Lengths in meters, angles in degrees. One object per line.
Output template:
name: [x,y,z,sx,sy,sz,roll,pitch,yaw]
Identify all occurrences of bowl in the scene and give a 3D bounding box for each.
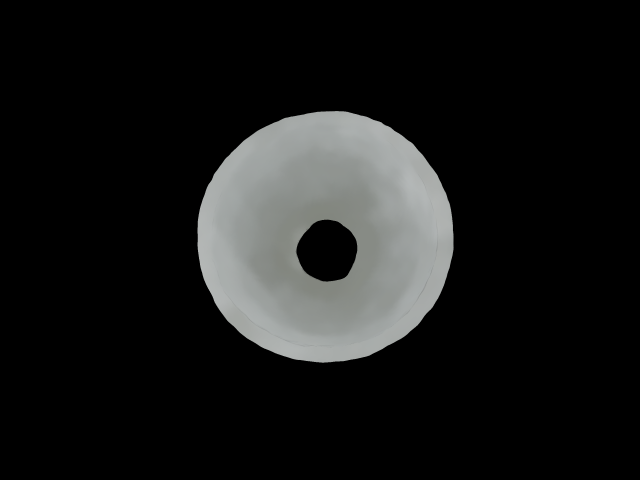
bowl: [0.004,0.001,0.400,0.167,0.075,0.167,0,78,0]
